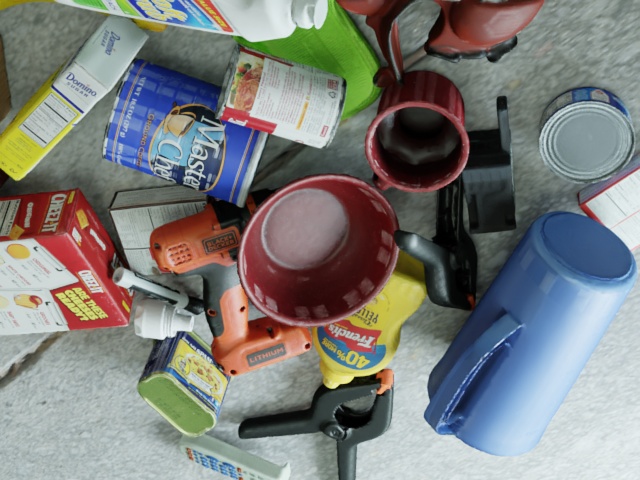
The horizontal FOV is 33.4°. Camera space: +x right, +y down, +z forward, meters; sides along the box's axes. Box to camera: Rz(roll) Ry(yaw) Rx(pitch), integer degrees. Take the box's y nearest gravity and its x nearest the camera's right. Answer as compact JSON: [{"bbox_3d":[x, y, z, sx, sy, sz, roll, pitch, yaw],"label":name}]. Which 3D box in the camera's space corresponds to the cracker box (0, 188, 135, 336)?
[{"bbox_3d":[-0.325,0.028,1.131,0.214,0.072,0.164,-6,141,13],"label":"cracker box"}]

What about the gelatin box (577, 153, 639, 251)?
[{"bbox_3d":[0.303,-0.038,1.017,0.073,0.030,0.089,43,121,-17],"label":"gelatin box"}]

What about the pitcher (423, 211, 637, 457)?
[{"bbox_3d":[0.201,0.095,1.044,0.145,0.149,0.243,18,129,-5],"label":"pitcher"}]

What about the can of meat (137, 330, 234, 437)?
[{"bbox_3d":[-0.152,0.159,1.202,0.058,0.084,0.102,-34,113,28],"label":"can of meat"}]

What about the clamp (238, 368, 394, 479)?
[{"bbox_3d":[0.010,0.210,1.236,0.164,0.036,0.210,27,128,-9],"label":"clamp"}]

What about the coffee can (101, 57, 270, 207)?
[{"bbox_3d":[-0.122,-0.101,1.006,0.140,0.102,0.103,19,125,-3],"label":"coffee can"}]

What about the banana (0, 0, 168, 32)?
[{"bbox_3d":[-0.238,-0.226,0.985,0.198,0.037,0.069,2,140,10],"label":"banana"}]

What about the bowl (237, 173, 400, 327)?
[{"bbox_3d":[-0.007,0.001,1.026,0.162,0.055,0.162,-7,118,-14],"label":"bowl"}]

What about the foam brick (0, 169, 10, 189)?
[{"bbox_3d":[-0.367,-0.076,1.099,0.078,0.051,0.053,-7,122,15],"label":"foam brick"}]

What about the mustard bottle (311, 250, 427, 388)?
[{"bbox_3d":[0.042,0.088,1.132,0.096,0.058,0.192,29,126,7],"label":"mustard bottle"}]

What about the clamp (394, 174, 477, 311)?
[{"bbox_3d":[0.127,0.001,1.051,0.039,0.120,0.171,18,154,33],"label":"clamp"}]

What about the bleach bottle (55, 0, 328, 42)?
[{"bbox_3d":[-0.115,-0.217,0.874,0.251,0.068,0.102,16,158,17],"label":"bleach bottle"}]

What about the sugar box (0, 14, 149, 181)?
[{"bbox_3d":[-0.237,-0.133,0.992,0.048,0.093,0.177,39,133,-16],"label":"sugar box"}]

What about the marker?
[{"bbox_3d":[-0.169,0.057,1.145,0.020,0.020,0.121,-34,139,28],"label":"marker"}]

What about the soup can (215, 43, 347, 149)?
[{"bbox_3d":[-0.035,-0.126,0.940,0.102,0.068,0.069,15,126,-11],"label":"soup can"}]

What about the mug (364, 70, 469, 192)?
[{"bbox_3d":[0.085,-0.095,0.985,0.093,0.081,0.117,28,124,-10],"label":"mug"}]

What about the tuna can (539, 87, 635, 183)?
[{"bbox_3d":[0.245,-0.097,0.984,0.086,0.033,0.086,5,125,7],"label":"tuna can"}]

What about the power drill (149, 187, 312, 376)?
[{"bbox_3d":[-0.065,0.038,1.094,0.184,0.057,0.187,-18,120,-5],"label":"power drill"}]

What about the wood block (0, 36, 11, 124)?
[{"bbox_3d":[-0.368,-0.114,0.979,0.090,0.206,0.091,6,124,5],"label":"wood block"}]

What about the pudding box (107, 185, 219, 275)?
[{"bbox_3d":[-0.154,-0.010,1.114,0.113,0.039,0.090,-6,122,11],"label":"pudding box"}]
